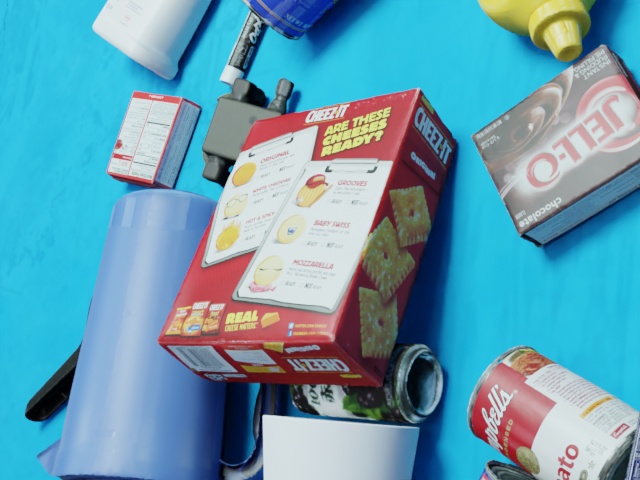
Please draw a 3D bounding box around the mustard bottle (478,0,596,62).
[{"bbox_3d":[0.153,-0.204,0.761,0.096,0.058,0.191,-29,52,29],"label":"mustard bottle"}]

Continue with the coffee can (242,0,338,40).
[{"bbox_3d":[-0.003,-0.252,0.893,0.140,0.102,0.103,-40,52,23],"label":"coffee can"}]

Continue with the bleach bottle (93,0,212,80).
[{"bbox_3d":[-0.119,-0.286,1.033,0.103,0.068,0.251,38,97,41],"label":"bleach bottle"}]

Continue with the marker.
[{"bbox_3d":[-0.060,-0.198,0.978,0.020,0.020,0.121,21,88,43],"label":"marker"}]

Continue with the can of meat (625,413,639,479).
[{"bbox_3d":[0.217,0.121,0.571,0.057,0.102,0.084,131,156,-77],"label":"can of meat"}]

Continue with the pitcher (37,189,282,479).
[{"bbox_3d":[-0.120,0.087,0.862,0.145,0.149,0.243,-21,57,51],"label":"pitcher"}]

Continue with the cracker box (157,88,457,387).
[{"bbox_3d":[-0.005,0.001,0.784,0.164,0.072,0.213,-6,51,38],"label":"cracker box"}]

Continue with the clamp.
[{"bbox_3d":[-0.196,0.097,0.972,0.165,0.036,0.210,7,77,45],"label":"clamp"}]

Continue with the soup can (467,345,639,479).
[{"bbox_3d":[0.149,0.117,0.648,0.102,0.068,0.068,32,96,43],"label":"soup can"}]

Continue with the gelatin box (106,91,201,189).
[{"bbox_3d":[-0.159,-0.094,1.016,0.073,0.030,0.089,13,83,41],"label":"gelatin box"}]

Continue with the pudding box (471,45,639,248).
[{"bbox_3d":[0.170,-0.062,0.717,0.114,0.039,0.090,-36,54,25],"label":"pudding box"}]

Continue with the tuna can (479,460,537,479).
[{"bbox_3d":[0.130,0.167,0.634,0.086,0.086,0.034,31,96,43],"label":"tuna can"}]
